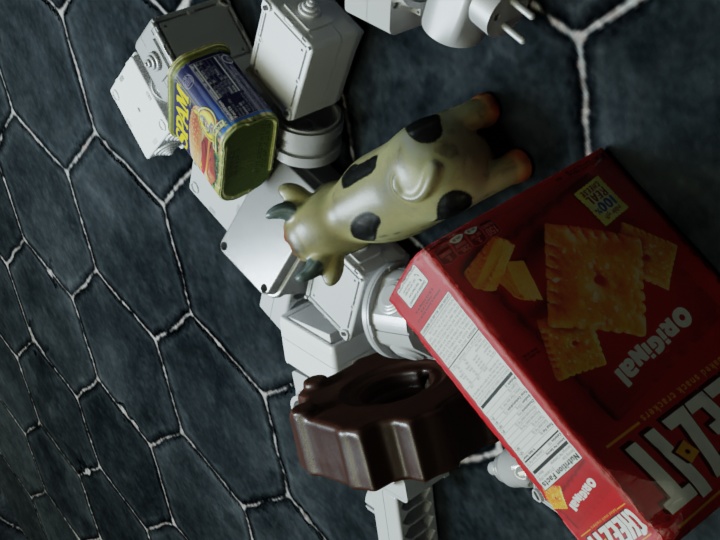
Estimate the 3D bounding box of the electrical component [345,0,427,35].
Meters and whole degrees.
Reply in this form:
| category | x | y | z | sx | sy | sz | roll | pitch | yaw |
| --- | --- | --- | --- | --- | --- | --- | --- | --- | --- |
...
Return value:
| category | x | y | z | sx | sy | sz | roll | pitch | yaw |
| --- | --- | --- | --- | --- | --- | --- | --- | --- | --- |
| electrical component | 0.027 | -0.212 | 0.729 | 0.056 | 0.050 | 0.089 | 36 | 139 | 36 |

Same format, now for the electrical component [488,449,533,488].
| category | x | y | z | sx | sy | sz | roll | pitch | yaw |
| --- | --- | --- | --- | --- | --- | --- | --- | --- | --- |
| electrical component | 0.126 | 0.160 | 0.877 | 0.061 | 0.035 | 0.035 | -24 | 93 | 60 |

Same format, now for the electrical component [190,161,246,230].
| category | x | y | z | sx | sy | sz | roll | pitch | yaw |
| --- | --- | --- | --- | --- | --- | --- | --- | --- | --- |
| electrical component | -0.118 | -0.089 | 1.027 | 0.099 | 0.048 | 0.099 | 47 | 143 | 25 |

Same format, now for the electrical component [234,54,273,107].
| category | x | y | z | sx | sy | sz | roll | pitch | yaw |
| --- | --- | --- | --- | --- | --- | --- | --- | --- | --- |
| electrical component | -0.094 | -0.144 | 0.950 | 0.055 | 0.050 | 0.089 | 46 | 144 | 24 |

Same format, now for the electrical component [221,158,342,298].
| category | x | y | z | sx | sy | sz | roll | pitch | yaw |
| --- | --- | --- | --- | --- | --- | --- | --- | --- | --- |
| electrical component | -0.061 | -0.040 | 0.932 | 0.078 | 0.057 | 0.113 | 45 | 117 | 26 |

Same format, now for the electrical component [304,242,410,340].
| category | x | y | z | sx | sy | sz | roll | pitch | yaw |
| --- | --- | --- | --- | --- | --- | --- | --- | --- | --- |
| electrical component | 0.000 | 0.000 | 0.912 | 0.062 | 0.061 | 0.096 | 45 | 144 | 26 |

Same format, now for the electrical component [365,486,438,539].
| category | x | y | z | sx | sy | sz | roll | pitch | yaw |
| --- | --- | --- | --- | --- | --- | --- | --- | --- | --- |
| electrical component | 0.031 | 0.226 | 1.048 | 0.076 | 0.047 | 0.083 | 24 | 132 | 45 |

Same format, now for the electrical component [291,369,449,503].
| category | x | y | z | sx | sy | sz | roll | pitch | yaw |
| --- | --- | --- | --- | --- | --- | --- | --- | --- | --- |
| electrical component | 0.005 | 0.145 | 1.011 | 0.150 | 0.062 | 0.089 | 20 | 129 | 47 |

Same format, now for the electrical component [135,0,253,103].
| category | x | y | z | sx | sy | sz | roll | pitch | yaw |
| --- | --- | --- | --- | --- | --- | --- | --- | --- | --- |
| electrical component | -0.153 | -0.192 | 0.955 | 0.061 | 0.096 | 0.061 | 62 | 148 | 1 |

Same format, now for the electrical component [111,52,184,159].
| category | x | y | z | sx | sy | sz | roll | pitch | yaw |
| --- | --- | --- | --- | --- | --- | --- | --- | --- | --- |
| electrical component | -0.205 | -0.169 | 1.089 | 0.099 | 0.048 | 0.100 | 61 | 149 | 1 |

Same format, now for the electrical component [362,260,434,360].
| category | x | y | z | sx | sy | sz | roll | pitch | yaw |
| --- | --- | --- | --- | --- | --- | --- | --- | --- | --- |
| electrical component | 0.045 | 0.033 | 0.857 | 0.051 | 0.080 | 0.080 | 6 | 118 | 47 |

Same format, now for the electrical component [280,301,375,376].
| category | x | y | z | sx | sy | sz | roll | pitch | yaw |
| --- | --- | --- | --- | --- | --- | --- | --- | --- | --- |
| electrical component | -0.030 | 0.061 | 0.999 | 0.096 | 0.062 | 0.061 | 27 | 134 | 43 |

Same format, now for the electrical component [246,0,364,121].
| category | x | y | z | sx | sy | sz | roll | pitch | yaw |
| --- | --- | --- | --- | --- | --- | --- | --- | --- | --- |
| electrical component | -0.040 | -0.176 | 0.841 | 0.061 | 0.061 | 0.096 | 50 | 146 | 20 |

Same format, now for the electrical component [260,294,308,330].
| category | x | y | z | sx | sy | sz | roll | pitch | yaw |
| --- | --- | --- | --- | --- | --- | --- | --- | --- | --- |
| electrical component | -0.073 | -0.001 | 1.030 | 0.075 | 0.047 | 0.083 | 47 | 144 | 25 |

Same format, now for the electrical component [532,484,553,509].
| category | x | y | z | sx | sy | sz | roll | pitch | yaw |
| --- | --- | --- | --- | --- | --- | --- | --- | --- | --- |
| electrical component | 0.169 | 0.145 | 0.787 | 0.096 | 0.061 | 0.061 | 29 | 136 | 52 |

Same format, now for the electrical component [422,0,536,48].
| category | x | y | z | sx | sy | sz | roll | pitch | yaw |
| --- | --- | --- | --- | --- | --- | --- | --- | --- | --- |
| electrical component | 0.081 | -0.175 | 0.686 | 0.079 | 0.043 | 0.077 | 46 | 144 | 24 |
